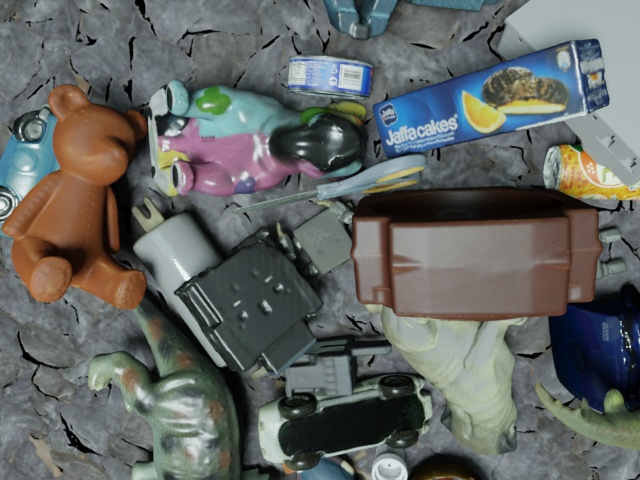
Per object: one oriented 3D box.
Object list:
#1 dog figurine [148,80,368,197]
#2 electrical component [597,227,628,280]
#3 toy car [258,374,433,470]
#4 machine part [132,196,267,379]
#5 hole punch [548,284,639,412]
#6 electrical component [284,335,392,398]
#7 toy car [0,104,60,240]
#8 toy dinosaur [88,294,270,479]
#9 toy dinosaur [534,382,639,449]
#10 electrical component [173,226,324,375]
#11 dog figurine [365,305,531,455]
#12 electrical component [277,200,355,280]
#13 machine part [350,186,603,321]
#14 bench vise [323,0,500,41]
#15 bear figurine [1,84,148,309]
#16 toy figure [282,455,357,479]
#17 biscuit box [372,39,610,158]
[{"bbox_3d":[-0.057,-0.101,0.564,0.219,0.192,0.108,-4,98,-26],"label":"dog figurine"},{"bbox_3d":[0.274,0.019,0.573,0.094,0.021,0.063,-13,98,10],"label":"electrical component"},{"bbox_3d":[0.031,0.201,0.604,0.202,0.056,0.073,-7,94,-13],"label":"toy car"},{"bbox_3d":[-0.132,0.055,0.609,0.079,0.079,0.243,-35,93,12],"label":"machine part"},{"bbox_3d":[0.288,0.111,0.544,0.092,0.116,0.142,-4,99,17],"label":"hole punch"},{"bbox_3d":[0.022,0.139,0.605,0.119,0.075,0.047,-5,98,6],"label":"electrical component"},{"bbox_3d":[-0.303,-0.066,0.609,0.103,0.109,0.161,24,91,-19],"label":"toy car"},{"bbox_3d":[-0.147,0.222,0.618,0.192,0.131,0.404,-6,97,5],"label":"toy dinosaur"},{"bbox_3d":[0.396,0.134,0.471,0.471,0.105,0.198,-10,91,-18],"label":"toy dinosaur"},{"bbox_3d":[-0.066,0.071,0.560,0.115,0.058,0.134,-39,95,-23],"label":"electrical component"},{"bbox_3d":[0.130,0.136,0.571,0.173,0.121,0.190,10,110,19],"label":"dog figurine"},{"bbox_3d":[0.000,-0.002,0.596,0.102,0.045,0.078,-26,94,12],"label":"electrical component"},{"bbox_3d":[0.133,0.005,0.499,0.202,0.201,0.087,-3,102,8],"label":"machine part"},{"bbox_3d":[0.078,-0.308,0.484,0.224,0.129,0.240,7,118,-1],"label":"bench vise"},{"bbox_3d":[-0.225,-0.045,0.536,0.132,0.120,0.195,23,90,38],"label":"bear figurine"},{"bbox_3d":[-0.011,0.268,0.639,0.154,0.064,0.058,49,142,3],"label":"toy figure"},{"bbox_3d":[0.146,-0.124,0.495,0.203,0.063,0.059,-7,103,45],"label":"biscuit box"}]
